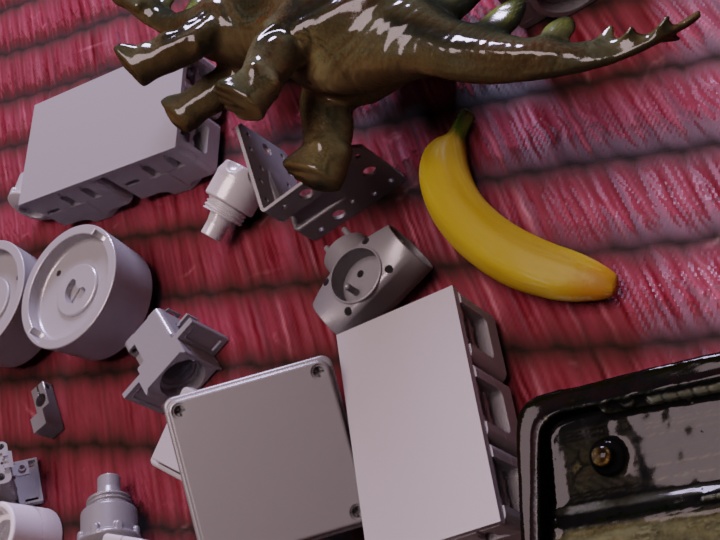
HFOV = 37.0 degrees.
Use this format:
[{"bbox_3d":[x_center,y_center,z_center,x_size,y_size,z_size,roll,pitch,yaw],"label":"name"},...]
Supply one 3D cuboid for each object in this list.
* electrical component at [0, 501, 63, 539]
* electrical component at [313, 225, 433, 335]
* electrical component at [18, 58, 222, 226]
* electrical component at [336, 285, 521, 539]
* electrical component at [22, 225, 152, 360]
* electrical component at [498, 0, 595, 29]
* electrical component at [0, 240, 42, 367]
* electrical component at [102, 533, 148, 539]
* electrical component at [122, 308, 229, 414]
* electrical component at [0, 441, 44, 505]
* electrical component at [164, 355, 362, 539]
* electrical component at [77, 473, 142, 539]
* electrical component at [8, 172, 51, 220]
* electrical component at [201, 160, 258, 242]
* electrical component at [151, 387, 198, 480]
[{"bbox_3d":[-0.273,0.212,0.852,0.055,0.047,0.055,-16,61,30],"label":"electrical component"},{"bbox_3d":[0.000,0.000,0.756,0.077,0.044,0.079,-46,50,9],"label":"electrical component"},{"bbox_3d":[-0.208,-0.115,0.951,0.186,0.060,0.105,-15,61,30],"label":"electrical component"},{"bbox_3d":[0.047,0.100,0.663,0.089,0.062,0.150,-25,57,25],"label":"electrical component"},{"bbox_3d":[-0.221,0.023,0.895,0.108,0.060,0.108,-16,61,30],"label":"electrical component"},{"bbox_3d":[0.138,-0.216,0.754,0.089,0.050,0.055,-27,55,23],"label":"electrical component"},{"bbox_3d":[-0.312,0.035,0.956,0.108,0.060,0.108,-16,61,30],"label":"electrical component"},{"bbox_3d":[-0.163,0.214,0.760,0.077,0.066,0.047,-3,68,35],"label":"electrical component"},{"bbox_3d":[-0.147,0.067,0.834,0.081,0.042,0.063,-48,46,7],"label":"electrical component"},{"bbox_3d":[-0.303,0.173,0.873,0.081,0.063,0.042,-11,53,-16],"label":"electrical component"},{"bbox_3d":[-0.058,0.121,0.685,0.109,0.056,0.108,-15,82,-5],"label":"electrical component"},{"bbox_3d":[-0.188,0.184,0.808,0.048,0.048,0.062,-30,48,22],"label":"electrical component"},{"bbox_3d":[-0.300,-0.081,1.014,0.048,0.048,0.062,-5,59,34],"label":"electrical component"},{"bbox_3d":[-0.104,-0.053,0.858,0.043,0.043,0.062,28,88,41],"label":"electrical component"},{"bbox_3d":[-0.102,0.124,0.760,0.096,0.061,0.061,17,79,40],"label":"electrical component"}]
